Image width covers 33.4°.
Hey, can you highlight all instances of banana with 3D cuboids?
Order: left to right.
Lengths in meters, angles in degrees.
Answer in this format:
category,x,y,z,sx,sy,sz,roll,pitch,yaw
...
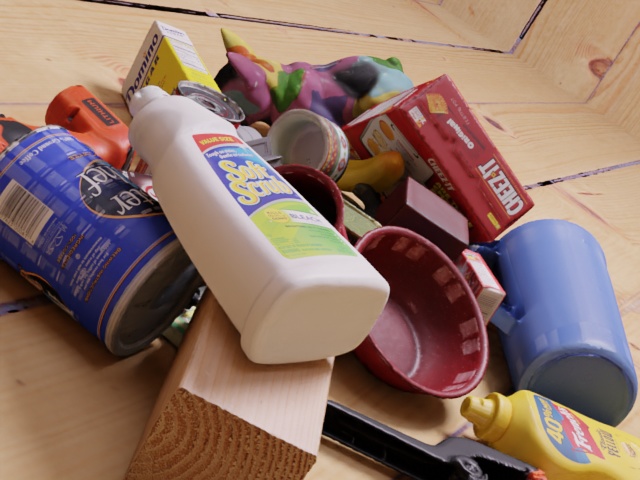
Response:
category,x,y,z,sx,sy,sz,roll,pitch,yaw
banana,0.035,-0.074,1.135,0.069,0.037,0.198,29,-11,-36

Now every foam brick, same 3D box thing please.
category,x,y,z,sx,sy,sz,roll,pitch,yaw
foam brick,0.096,-0.012,1.021,0.078,0.053,0.051,33,32,-17

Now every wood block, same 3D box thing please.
category,x,y,z,sx,sy,sz,roll,pitch,yaw
wood block,-0.049,0.088,0.697,0.090,0.090,0.206,27,26,-7

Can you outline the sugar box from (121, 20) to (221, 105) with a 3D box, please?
category,x,y,z,sx,sy,sz,roll,pitch,yaw
sugar box,-0.153,-0.148,1.099,0.048,0.093,0.176,16,25,-35

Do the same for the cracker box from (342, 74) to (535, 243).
category,x,y,z,sx,sy,sz,roll,pitch,yaw
cracker box,0.118,-0.079,1.136,0.164,0.072,0.214,54,-13,-8

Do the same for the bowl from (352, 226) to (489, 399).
category,x,y,z,sx,sy,sz,roll,pitch,yaw
bowl,0.070,0.071,0.919,0.161,0.055,0.162,25,46,-30

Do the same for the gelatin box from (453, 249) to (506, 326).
category,x,y,z,sx,sy,sz,roll,pitch,yaw
gelatin box,0.132,0.063,1.016,0.030,0.089,0.073,19,24,-22

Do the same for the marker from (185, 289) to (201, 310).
category,x,y,z,sx,sy,sz,roll,pitch,yaw
marker,-0.143,0.020,0.823,0.121,0.020,0.020,28,20,14

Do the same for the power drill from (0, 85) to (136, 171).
category,x,y,z,sx,sy,sz,roll,pitch,yaw
power drill,-0.261,-0.097,0.898,0.184,0.057,0.187,45,28,23

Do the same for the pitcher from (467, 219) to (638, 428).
category,x,y,z,sx,sy,sz,roll,pitch,yaw
pitcher,0.228,0.083,1.060,0.242,0.149,0.145,-82,154,-64

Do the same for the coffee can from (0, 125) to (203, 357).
category,x,y,z,sx,sy,sz,roll,pitch,yaw
coffee can,-0.161,0.000,0.750,0.140,0.103,0.102,37,22,15

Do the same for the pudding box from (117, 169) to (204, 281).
category,x,y,z,sx,sy,sz,roll,pitch,yaw
pudding box,-0.125,-0.012,0.897,0.089,0.039,0.113,11,26,-25

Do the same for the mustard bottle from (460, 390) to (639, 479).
category,x,y,z,sx,sy,sz,roll,pitch,yaw
mustard bottle,0.203,0.176,0.904,0.191,0.058,0.096,25,27,-14

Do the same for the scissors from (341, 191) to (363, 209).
category,x,y,z,sx,sy,sz,roll,pitch,yaw
scissors,-0.022,-0.074,1.216,0.096,0.016,0.202,8,31,-48

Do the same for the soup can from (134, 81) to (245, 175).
category,x,y,z,sx,sy,sz,roll,pitch,yaw
soup can,-0.123,-0.088,0.993,0.068,0.102,0.068,26,22,-12

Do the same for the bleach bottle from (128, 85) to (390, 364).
category,x,y,z,sx,sy,sz,roll,pitch,yaw
bleach bottle,-0.065,-0.026,0.705,0.102,0.068,0.251,1,36,-44

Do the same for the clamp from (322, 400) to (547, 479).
category,x,y,z,sx,sy,sz,roll,pitch,yaw
clamp,0.094,0.175,0.790,0.209,0.036,0.165,9,29,-49

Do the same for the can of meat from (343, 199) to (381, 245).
category,x,y,z,sx,sy,sz,roll,pitch,yaw
can of meat,-0.007,0.001,0.976,0.102,0.084,0.057,35,22,9

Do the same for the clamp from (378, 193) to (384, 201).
category,x,y,z,sx,sy,sz,roll,pitch,yaw
clamp,0.124,-0.043,1.311,0.120,0.039,0.171,32,26,17

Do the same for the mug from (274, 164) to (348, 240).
category,x,y,z,sx,sy,sz,roll,pitch,yaw
mug,-0.023,0.008,0.883,0.093,0.117,0.081,7,-24,14
